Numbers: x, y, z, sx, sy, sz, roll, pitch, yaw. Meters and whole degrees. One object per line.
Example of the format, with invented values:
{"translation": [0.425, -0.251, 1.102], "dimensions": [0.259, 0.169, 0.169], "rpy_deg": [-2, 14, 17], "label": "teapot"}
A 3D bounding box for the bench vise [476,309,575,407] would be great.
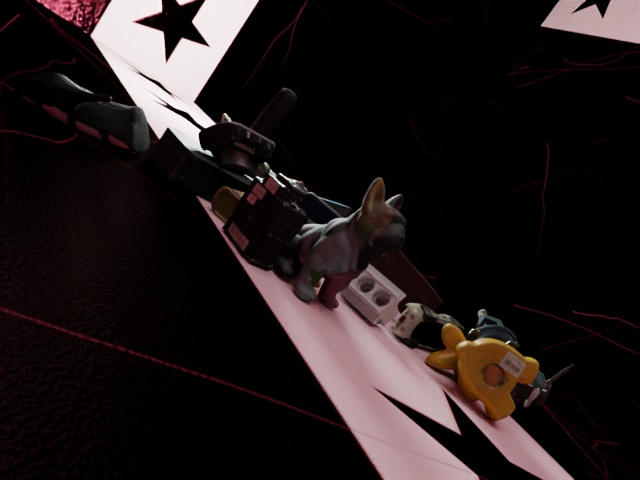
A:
{"translation": [0.408, 0.245, 1.197], "dimensions": [0.224, 0.128, 0.241], "rpy_deg": [16, 30, -7], "label": "bench vise"}

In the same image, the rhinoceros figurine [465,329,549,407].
{"translation": [0.349, 0.251, 1.042], "dimensions": [0.190, 0.112, 0.073], "rpy_deg": [25, -24, 18], "label": "rhinoceros figurine"}

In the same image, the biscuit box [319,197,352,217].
{"translation": [-0.016, -0.088, 1.458], "dimensions": [0.203, 0.062, 0.059], "rpy_deg": [18, 7, -1], "label": "biscuit box"}

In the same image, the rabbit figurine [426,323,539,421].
{"translation": [0.270, 0.227, 0.940], "dimensions": [0.162, 0.122, 0.173], "rpy_deg": [27, -7, 9], "label": "rabbit figurine"}

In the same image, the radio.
{"translation": [-0.205, -0.121, 1.049], "dimensions": [0.229, 0.073, 0.131], "rpy_deg": [26, 13, -40], "label": "radio"}

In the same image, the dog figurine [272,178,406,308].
{"translation": [0.034, -0.008, 0.860], "dimensions": [0.108, 0.219, 0.192], "rpy_deg": [31, 9, -49], "label": "dog figurine"}

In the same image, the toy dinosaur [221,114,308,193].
{"translation": [-0.107, -0.115, 1.268], "dimensions": [0.404, 0.131, 0.192], "rpy_deg": [39, 8, -10], "label": "toy dinosaur"}

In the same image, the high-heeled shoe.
{"translation": [-0.385, -0.202, 0.900], "dimensions": [0.145, 0.086, 0.248], "rpy_deg": [5, -12, 1], "label": "high-heeled shoe"}

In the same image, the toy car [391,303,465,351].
{"translation": [0.212, 0.172, 1.031], "dimensions": [0.201, 0.073, 0.056], "rpy_deg": [24, 14, -46], "label": "toy car"}

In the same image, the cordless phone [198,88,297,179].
{"translation": [-0.126, -0.219, 1.018], "dimensions": [0.089, 0.184, 0.146], "rpy_deg": [46, 13, 29], "label": "cordless phone"}

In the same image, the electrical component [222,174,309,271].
{"translation": [-0.082, -0.037, 0.843], "dimensions": [0.058, 0.134, 0.115], "rpy_deg": [27, 13, -42], "label": "electrical component"}

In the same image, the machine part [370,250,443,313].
{"translation": [0.164, 0.082, 1.177], "dimensions": [0.201, 0.087, 0.201], "rpy_deg": [50, 2, -3], "label": "machine part"}

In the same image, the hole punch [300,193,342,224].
{"translation": [-0.027, -0.012, 1.008], "dimensions": [0.142, 0.115, 0.092], "rpy_deg": [38, 26, 5], "label": "hole punch"}
